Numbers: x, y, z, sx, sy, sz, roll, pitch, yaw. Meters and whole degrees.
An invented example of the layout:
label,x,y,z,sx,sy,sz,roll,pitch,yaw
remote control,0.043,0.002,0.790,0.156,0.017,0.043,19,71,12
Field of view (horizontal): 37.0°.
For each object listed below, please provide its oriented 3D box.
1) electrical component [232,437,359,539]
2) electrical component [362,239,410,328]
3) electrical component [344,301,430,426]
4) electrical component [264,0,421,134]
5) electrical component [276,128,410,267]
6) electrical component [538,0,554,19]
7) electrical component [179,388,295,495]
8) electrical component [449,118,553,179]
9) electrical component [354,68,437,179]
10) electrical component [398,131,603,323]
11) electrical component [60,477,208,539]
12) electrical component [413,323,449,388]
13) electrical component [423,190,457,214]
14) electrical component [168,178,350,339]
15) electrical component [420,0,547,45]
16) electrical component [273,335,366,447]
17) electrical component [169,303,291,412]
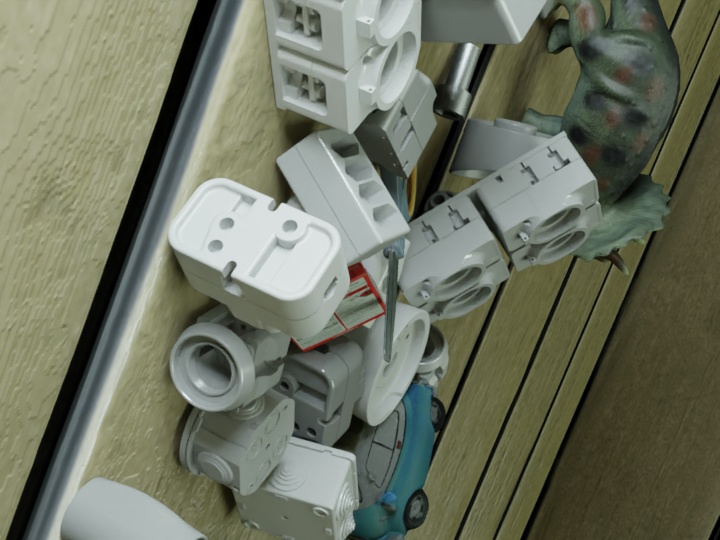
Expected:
label,x,y,z,sx,sy,sz,roll,pitch,yaw
electrical component,-0.051,0.173,0.838,0.099,0.100,0.048,87,20,-52
electrical component,0.000,0.000,0.847,0.077,0.043,0.079,-65,160,-3
electrical component,0.008,0.072,0.925,0.108,0.060,0.108,-52,156,-34
electrical component,-0.005,-0.164,0.617,0.089,0.062,0.150,-53,157,-31
electrical component,-0.024,-0.039,0.708,0.076,0.083,0.047,-32,176,28
electrical component,0.131,-0.230,0.912,0.076,0.047,0.066,-66,160,1
electrical component,-0.085,0.112,0.748,0.080,0.051,0.080,-52,156,-34
electrical component,0.137,-0.106,1.003,0.099,0.099,0.064,-15,120,-65
electrical component,0.018,-0.112,0.752,0.055,0.050,0.089,-62,160,-10
electrical component,0.119,-0.029,0.947,0.186,0.060,0.105,-31,156,4
electrical component,-0.133,0.170,0.652,0.043,0.077,0.079,-54,157,-31
electrical component,0.058,0.087,1.078,0.078,0.058,0.057,-53,160,-31
electrical component,0.078,-0.053,0.988,0.043,0.043,0.062,-62,159,-10
electrical component,-0.056,-0.004,0.620,0.053,0.095,0.059,-57,159,-23
electrical component,0.073,-0.202,0.693,0.108,0.109,0.056,-58,136,-22
electrical component,-0.034,0.096,0.854,0.059,0.054,0.095,-40,148,-50
electrical component,-0.083,0.055,0.678,0.057,0.058,0.078,-33,142,-62
